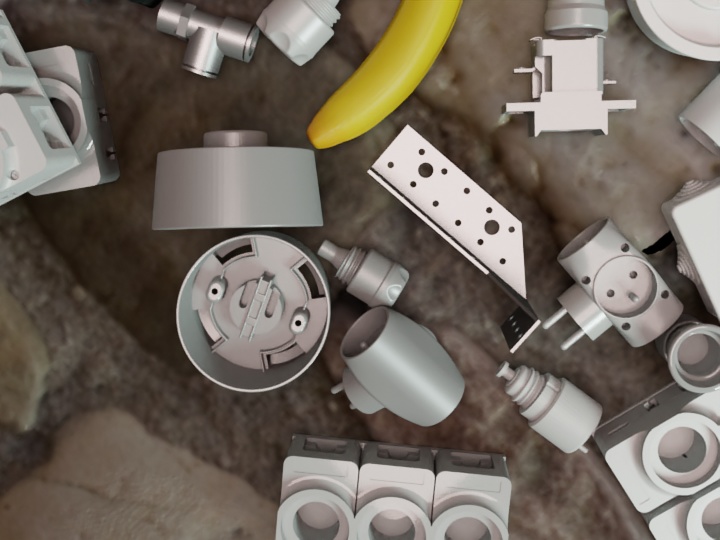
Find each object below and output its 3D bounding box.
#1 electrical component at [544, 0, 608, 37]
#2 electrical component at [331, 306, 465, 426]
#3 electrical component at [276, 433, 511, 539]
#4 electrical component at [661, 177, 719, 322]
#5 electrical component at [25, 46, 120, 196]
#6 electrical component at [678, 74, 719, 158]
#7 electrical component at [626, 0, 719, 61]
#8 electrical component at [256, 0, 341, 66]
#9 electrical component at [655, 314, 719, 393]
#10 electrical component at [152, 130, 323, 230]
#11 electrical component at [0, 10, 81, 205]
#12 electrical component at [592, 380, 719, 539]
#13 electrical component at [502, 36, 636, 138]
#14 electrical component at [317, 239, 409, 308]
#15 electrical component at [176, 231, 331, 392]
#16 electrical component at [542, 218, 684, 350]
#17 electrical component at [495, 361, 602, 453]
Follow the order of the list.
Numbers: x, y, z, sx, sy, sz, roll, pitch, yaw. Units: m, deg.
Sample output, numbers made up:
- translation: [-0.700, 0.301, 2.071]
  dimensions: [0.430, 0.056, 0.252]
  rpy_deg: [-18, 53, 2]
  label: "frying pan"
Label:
- translation: [0.138, -0.175, 0.685]
  dimensions: [0.040, 0.040, 0.046]
  rpy_deg: [0, 93, 3]
  label: "electrical component"
- translation: [0.016, 0.071, 0.721]
  dimensions: [0.079, 0.044, 0.077]
  rpy_deg: [-31, 118, 32]
  label: "electrical component"
- translation: [0.022, 0.169, 0.728]
  dimensions: [0.150, 0.061, 0.089]
  rpy_deg: [5, 98, 2]
  label: "electrical component"
- translation: [0.254, -0.021, 0.696]
  dimensions: [0.100, 0.048, 0.099]
  rpy_deg: [-26, 96, 6]
  label: "electrical component"
- translation: [-0.196, -0.097, 0.704]
  dimensions: [0.050, 0.055, 0.089]
  rpy_deg: [-10, 98, 4]
  label: "electrical component"
- translation: [0.248, -0.114, 0.686]
  dimensions: [0.043, 0.043, 0.081]
  rpy_deg: [43, 98, -3]
  label: "electrical component"
- translation: [0.217, -0.183, 0.669]
  dimensions: [0.108, 0.060, 0.108]
  rpy_deg: [0, 98, 3]
  label: "electrical component"
- translation: [-0.033, -0.167, 0.693]
  dimensions: [0.043, 0.043, 0.062]
  rpy_deg: [44, 96, -4]
  label: "electrical component"
- translation: [0.216, 0.051, 0.700]
  dimensions: [0.044, 0.065, 0.044]
  rpy_deg: [0, 98, 3]
  label: "electrical component"
- translation: [-0.078, -0.057, 0.681]
  dimensions: [0.108, 0.108, 0.060]
  rpy_deg: [-1, 92, 3]
  label: "electrical component"
- translation: [-0.284, -0.070, 0.655]
  dimensions: [0.186, 0.060, 0.105]
  rpy_deg: [-26, 95, 9]
  label: "electrical component"
- translation: [0.264, 0.110, 0.709]
  dimensions: [0.186, 0.060, 0.105]
  rpy_deg: [-32, 95, 7]
  label: "electrical component"
- translation: [0.133, -0.117, 0.692]
  dimensions: [0.081, 0.042, 0.063]
  rpy_deg: [-1, 97, 3]
  label: "electrical component"
- translation: [0.000, 0.000, 0.719]
  dimensions: [0.061, 0.035, 0.035]
  rpy_deg: [31, 98, 0]
  label: "electrical component"
- translation: [-0.067, 0.024, 0.710]
  dimensions: [0.099, 0.064, 0.099]
  rpy_deg: [1, 102, 5]
  label: "electrical component"
- translation: [0.157, 0.020, 0.709]
  dimensions: [0.079, 0.044, 0.077]
  rpy_deg: [-41, 95, 8]
  label: "electrical component"
- translation: [0.126, 0.089, 0.723]
  dimensions: [0.078, 0.040, 0.040]
  rpy_deg: [36, 98, -2]
  label: "electrical component"
